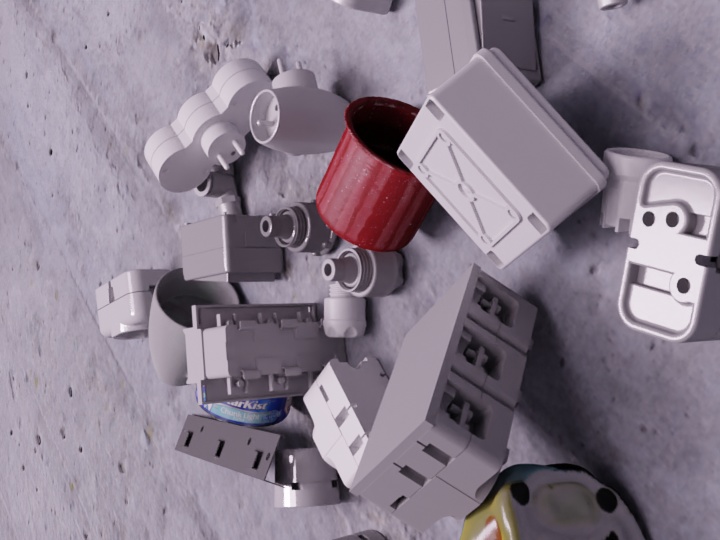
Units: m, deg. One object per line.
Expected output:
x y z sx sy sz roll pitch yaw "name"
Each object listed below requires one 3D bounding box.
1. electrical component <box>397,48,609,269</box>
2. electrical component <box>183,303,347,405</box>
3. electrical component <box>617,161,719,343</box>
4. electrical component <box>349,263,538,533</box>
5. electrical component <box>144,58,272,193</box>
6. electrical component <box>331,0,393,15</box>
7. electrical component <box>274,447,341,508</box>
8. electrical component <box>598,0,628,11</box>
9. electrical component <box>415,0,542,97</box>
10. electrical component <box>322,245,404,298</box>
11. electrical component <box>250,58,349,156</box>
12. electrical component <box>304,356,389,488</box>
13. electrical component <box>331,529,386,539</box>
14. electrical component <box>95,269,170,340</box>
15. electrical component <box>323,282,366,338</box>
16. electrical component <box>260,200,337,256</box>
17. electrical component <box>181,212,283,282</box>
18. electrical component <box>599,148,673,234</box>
0.085 -0.066 0.668 0.108 0.056 0.108 49 165 4 "electrical component"
-0.075 0.066 0.880 0.063 0.121 0.078 -11 81 49 "electrical component"
0.188 -0.010 0.598 0.054 0.059 0.095 20 106 50 "electrical component"
0.060 0.082 0.689 0.089 0.062 0.150 -50 10 40 "electrical component"
-0.127 -0.120 0.968 0.138 0.052 0.073 -42 54 9 "electrical component"
-0.009 -0.249 0.851 0.095 0.054 0.059 45 124 42 "electrical component"
-0.045 0.173 0.898 0.055 0.055 0.047 -16 74 51 "electrical component"
0.150 -0.192 0.660 0.048 0.048 0.062 -11 88 51 "electrical component"
0.083 -0.154 0.729 0.061 0.062 0.096 -18 76 50 "electrical component"
0.000 0.000 0.833 0.043 0.062 0.043 0 89 52 "electrical component"
-0.051 -0.138 0.885 0.044 0.077 0.079 -33 64 46 "electrical component"
-0.001 0.121 0.844 0.055 0.050 0.089 -55 50 35 "electrical component"
-0.007 0.238 0.855 0.055 0.047 0.055 0 90 52 "electrical component"
-0.238 0.039 1.141 0.095 0.054 0.059 -23 72 49 "electrical component"
-0.012 0.024 0.872 0.035 0.035 0.061 -5 83 52 "electrical component"
-0.053 -0.036 0.900 0.048 0.062 0.048 0 90 52 "electrical component"
-0.121 -0.016 0.986 0.096 0.062 0.061 -10 82 51 "electrical component"
0.164 -0.048 0.646 0.040 0.040 0.046 23 114 49 "electrical component"
